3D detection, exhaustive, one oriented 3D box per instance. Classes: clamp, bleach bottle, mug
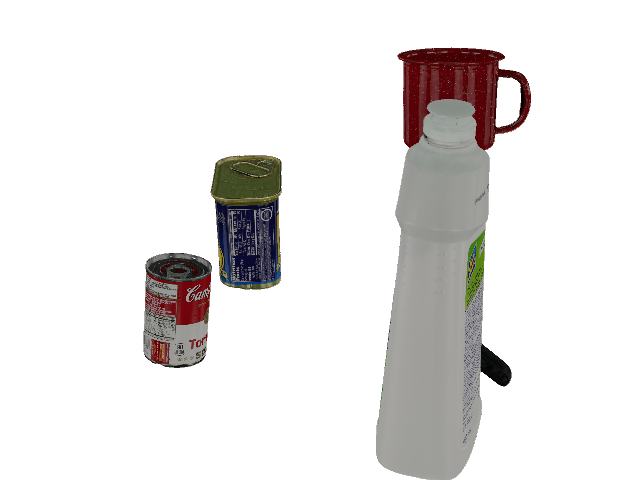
[{"bbox_3d":[0.138,0.101,1.159,0.120,0.171,0.039,4,-44,-6],"label":"clamp"},{"bbox_3d":[0.077,0.028,0.687,0.068,0.251,0.102,8,30,13],"label":"bleach bottle"},{"bbox_3d":[0.126,-0.123,0.939,0.117,0.081,0.093,3,18,12],"label":"mug"}]

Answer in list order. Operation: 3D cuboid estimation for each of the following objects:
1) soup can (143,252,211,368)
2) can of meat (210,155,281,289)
[{"bbox_3d":[-0.150,0.073,1.108,0.068,0.102,0.068,5,21,-2],"label":"soup can"},{"bbox_3d":[-0.061,-0.016,0.907,0.057,0.084,0.102,-2,24,-1],"label":"can of meat"}]
